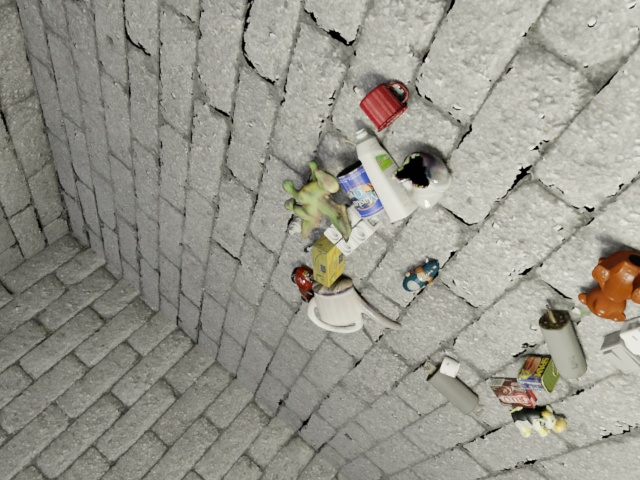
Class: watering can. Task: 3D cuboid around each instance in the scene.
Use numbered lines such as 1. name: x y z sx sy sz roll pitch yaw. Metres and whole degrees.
1. watering can: 0.104 0.231 1.812 0.347 0.106 0.221 -4 116 26

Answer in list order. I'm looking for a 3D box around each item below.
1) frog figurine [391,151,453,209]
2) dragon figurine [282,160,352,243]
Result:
1. frog figurine: 0.268 -0.146 1.285 0.137 0.124 0.158 -2 160 37
2. dragon figurine: 0.005 -0.077 1.529 0.247 0.123 0.400 48 157 35
